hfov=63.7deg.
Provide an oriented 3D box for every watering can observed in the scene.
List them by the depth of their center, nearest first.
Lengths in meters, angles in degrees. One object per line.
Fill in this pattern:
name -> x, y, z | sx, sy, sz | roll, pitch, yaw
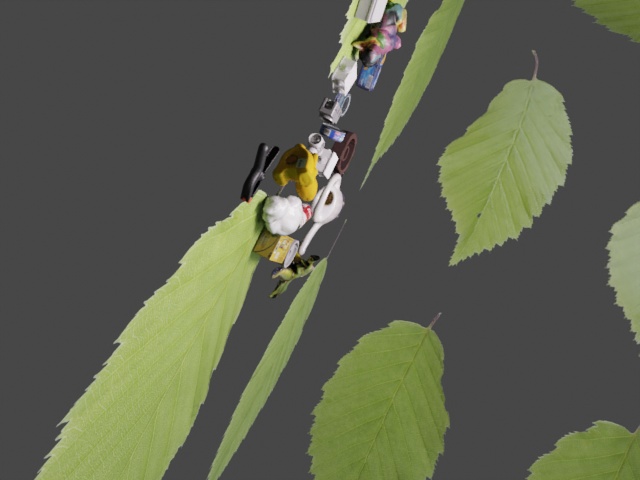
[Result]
watering can -> 0.006, -0.103, 2.055 | 0.346, 0.104, 0.224 | -65, 168, 5

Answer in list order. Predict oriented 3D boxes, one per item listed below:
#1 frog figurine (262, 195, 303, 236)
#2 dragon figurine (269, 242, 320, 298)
frog figurine -> -0.112, -0.083, 1.565 | 0.138, 0.123, 0.158 | -42, 175, -12
dragon figurine -> -0.127, 0.147, 2.047 | 0.415, 0.123, 0.238 | -27, 150, -57
